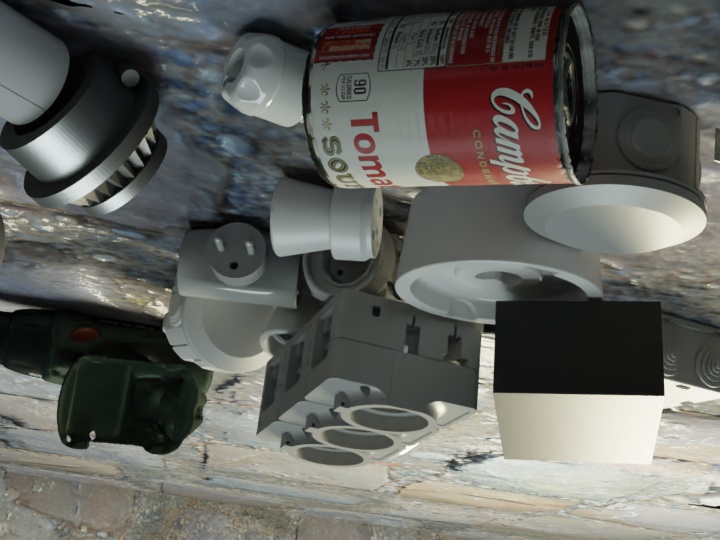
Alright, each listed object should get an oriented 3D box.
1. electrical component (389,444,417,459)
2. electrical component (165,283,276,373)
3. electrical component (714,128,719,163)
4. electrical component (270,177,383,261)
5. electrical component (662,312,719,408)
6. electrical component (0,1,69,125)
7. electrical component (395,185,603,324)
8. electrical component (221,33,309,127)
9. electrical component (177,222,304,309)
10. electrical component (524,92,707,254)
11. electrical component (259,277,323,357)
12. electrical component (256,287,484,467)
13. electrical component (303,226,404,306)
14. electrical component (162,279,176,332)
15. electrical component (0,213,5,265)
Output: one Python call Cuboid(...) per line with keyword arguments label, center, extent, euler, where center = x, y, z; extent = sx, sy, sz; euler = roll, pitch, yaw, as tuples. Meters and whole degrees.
Cuboid(label="electrical component", center=(0.015, 0.118, 0.949), extent=(0.099, 0.099, 0.064), euler=(-1, 154, 23))
Cuboid(label="electrical component", center=(-0.094, 0.032, 0.753), extent=(0.080, 0.080, 0.051), euler=(18, 164, -30))
Cuboid(label="electrical component", center=(0.180, -0.057, 0.434), extent=(0.081, 0.042, 0.064), euler=(10, 163, -7))
Cuboid(label="electrical component", center=(-0.018, -0.028, 0.594), extent=(0.055, 0.045, 0.045), euler=(4, 162, 10))
Cuboid(label="electrical component", center=(0.213, 0.068, 0.791), extent=(0.100, 0.048, 0.100), euler=(15, 160, -22))
Cuboid(label="electrical component", center=(-0.166, -0.097, 0.444), extent=(0.043, 0.043, 0.081), euler=(-5, 158, 33))
Cuboid(label="electrical component", center=(0.075, -0.015, 0.571), extent=(0.108, 0.060, 0.108), euler=(5, 162, 2))
Cuboid(label="electrical component", center=(-0.027, -0.078, 0.464), extent=(0.061, 0.035, 0.035), euler=(16, 160, -32))
Cuboid(label="electrical component", center=(-0.076, -0.007, 0.682), extent=(0.077, 0.044, 0.079), euler=(7, 162, 2))
Cuboid(label="electrical component", center=(0.117, -0.041, 0.491), extent=(0.080, 0.051, 0.080), euler=(7, 162, 2))
Cuboid(label="electrical component", center=(-0.039, 0.027, 0.734), extent=(0.044, 0.065, 0.044), euler=(11, 145, 7))
Cuboid(label="electrical component", center=(0.001, 0.074, 0.659), extent=(0.089, 0.061, 0.150), euler=(14, 154, -17))
Cuboid(label="electrical component", center=(0.000, 0.000, 0.651), extent=(0.078, 0.058, 0.057), euler=(7, 164, 24))
Cuboid(label="electrical component", center=(-0.123, 0.026, 0.795), extent=(0.040, 0.046, 0.040), euler=(7, 162, 2))
Cuboid(label="electrical component", center=(-0.275, -0.015, 0.641), extent=(0.108, 0.108, 0.060), euler=(-1, 154, 24))
